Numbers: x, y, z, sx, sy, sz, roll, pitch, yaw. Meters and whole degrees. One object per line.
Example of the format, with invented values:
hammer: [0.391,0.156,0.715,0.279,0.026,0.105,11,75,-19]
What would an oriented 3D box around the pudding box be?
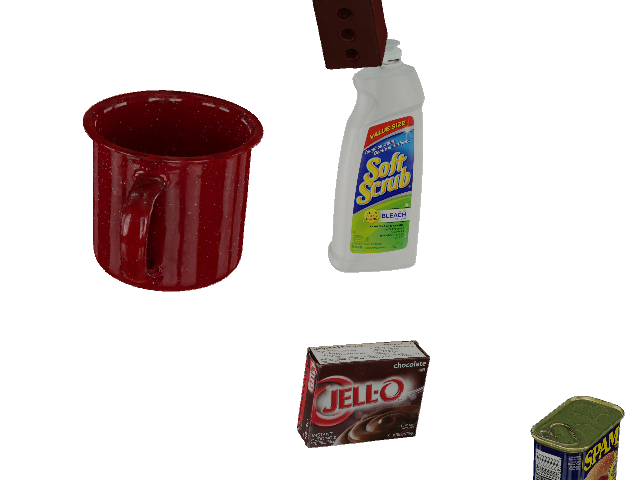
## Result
pudding box: [0.039,0.141,0.990,0.113,0.090,0.039,-3,28,-22]

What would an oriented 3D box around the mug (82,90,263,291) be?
mug: [-0.081,-0.020,0.560,0.093,0.081,0.117,8,28,2]

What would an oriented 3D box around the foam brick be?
foam brick: [0.027,-0.197,0.944,0.053,0.051,0.078,-1,-42,13]

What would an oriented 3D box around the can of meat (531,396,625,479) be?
can of meat: [0.240,0.206,1.000,0.058,0.084,0.101,14,25,38]

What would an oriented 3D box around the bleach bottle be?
bleach bottle: [0.060,-0.091,1.157,0.102,0.251,0.068,-3,25,-7]
